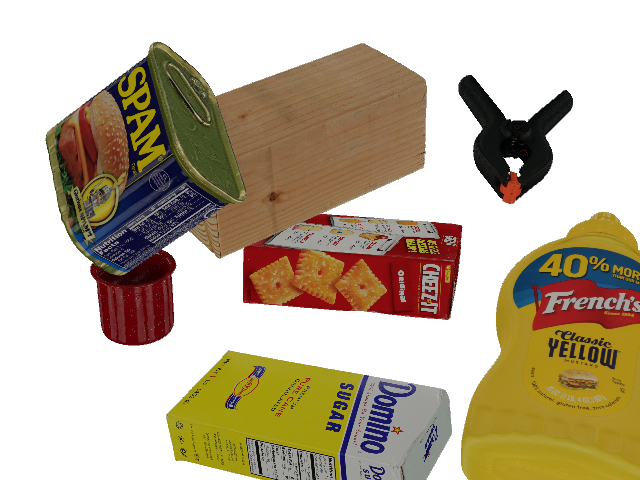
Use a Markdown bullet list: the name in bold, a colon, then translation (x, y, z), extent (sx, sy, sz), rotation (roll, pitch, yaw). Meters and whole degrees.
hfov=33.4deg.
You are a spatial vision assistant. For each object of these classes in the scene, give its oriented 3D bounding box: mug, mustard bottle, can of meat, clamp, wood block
- **mug**: translation (-0.214, 0.059, 1.191), extent (0.117, 0.081, 0.093), rotation (25, 36, 37)
- **mustard bottle**: translation (0.138, 0.051, 0.554), extent (0.096, 0.058, 0.191), rotation (9, 42, 15)
- **can of meat**: translation (-0.097, -0.043, 0.580), extent (0.084, 0.102, 0.057), rotation (-33, -37, 18)
- **clamp**: translation (0.187, -0.110, 1.086), extent (0.120, 0.039, 0.171), rotation (12, 45, 13)
- **wood block**: translation (-0.020, -0.078, 0.874), extent (0.205, 0.091, 0.090), rotation (-24, 42, -27)

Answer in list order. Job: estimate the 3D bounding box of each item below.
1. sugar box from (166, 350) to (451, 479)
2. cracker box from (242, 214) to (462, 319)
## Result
- **sugar box**: translation (-0.007, 0.127, 0.736), extent (0.176, 0.048, 0.093), rotation (4, 28, 25)
- **cracker box**: translation (0.039, 0.024, 1.139), extent (0.214, 0.072, 0.164), rotation (5, 15, 9)
